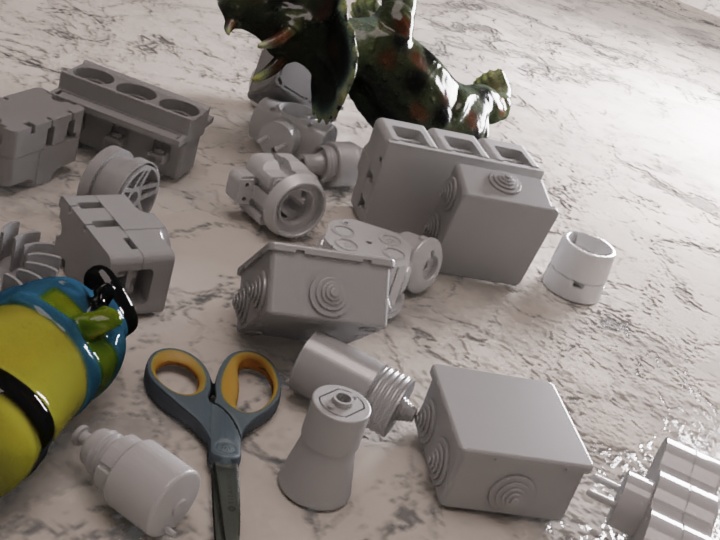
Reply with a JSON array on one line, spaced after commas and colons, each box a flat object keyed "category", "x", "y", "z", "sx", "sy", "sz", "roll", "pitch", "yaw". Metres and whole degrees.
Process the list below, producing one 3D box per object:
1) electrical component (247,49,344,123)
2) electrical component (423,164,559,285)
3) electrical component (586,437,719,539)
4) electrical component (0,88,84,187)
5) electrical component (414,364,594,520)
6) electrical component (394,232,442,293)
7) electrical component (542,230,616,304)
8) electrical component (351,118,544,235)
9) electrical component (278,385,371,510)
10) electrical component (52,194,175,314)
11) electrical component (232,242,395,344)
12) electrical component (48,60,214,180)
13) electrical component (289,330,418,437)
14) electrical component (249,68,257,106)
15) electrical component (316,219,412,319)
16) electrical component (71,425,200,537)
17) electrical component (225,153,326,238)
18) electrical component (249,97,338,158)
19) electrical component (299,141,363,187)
[{"category": "electrical component", "x": -0.060, "y": -0.186, "z": 1.105, "sx": 0.096, "sy": 0.061, "sz": 0.061, "roll": 28, "pitch": -24, "yaw": -31}, {"category": "electrical component", "x": 0.109, "y": -0.040, "z": 0.925, "sx": 0.100, "sy": 0.099, "sz": 0.048, "roll": 9, "pitch": 41, "yaw": -17}, {"category": "electrical component", "x": 0.175, "y": 0.147, "z": 0.661, "sx": 0.074, "sy": 0.052, "sz": 0.138, "roll": 24, "pitch": 27, "yaw": 12}, {"category": "electrical component", "x": -0.269, "y": -0.103, "z": 0.857, "sx": 0.050, "sy": 0.055, "sz": 0.089, "roll": 25, "pitch": 28, "yaw": 14}, {"category": "electrical component", "x": 0.087, "y": 0.109, "z": 0.681, "sx": 0.100, "sy": 0.048, "sz": 0.099, "roll": 10, "pitch": 28, "yaw": -15}, {"category": "electrical component", "x": 0.033, "y": -0.012, "z": 0.885, "sx": 0.062, "sy": 0.048, "sz": 0.048, "roll": 23, "pitch": 25, "yaw": 32}, {"category": "electrical component", "x": 0.198, "y": -0.003, "z": 0.965, "sx": 0.055, "sy": 0.047, "sz": 0.055, "roll": 14, "pitch": 27, "yaw": -7}, {"category": "electrical component", "x": 0.077, "y": -0.077, "z": 0.983, "sx": 0.150, "sy": 0.089, "sz": 0.061, "roll": 9, "pitch": 28, "yaw": -18}, {"category": "electrical component", "x": -0.018, "y": 0.099, "z": 0.617, "sx": 0.044, "sy": 0.065, "sz": 0.044, "roll": 14, "pitch": 27, "yaw": -7}, {"category": "electrical component", "x": -0.170, "y": -0.012, "z": 0.751, "sx": 0.056, "sy": 0.050, "sz": 0.089, "roll": -5, "pitch": 35, "yaw": -38}, {"category": "electrical component", "x": -0.033, "y": 0.019, "z": 0.735, "sx": 0.100, "sy": 0.048, "sz": 0.100, "roll": 8, "pitch": -14, "yaw": -19}, {"category": "electrical component", "x": -0.201, "y": -0.130, "z": 0.941, "sx": 0.121, "sy": 0.063, "sz": 0.078, "roll": 21, "pitch": 27, "yaw": 6}, {"category": "electrical component", "x": 0.000, "y": 0.076, "z": 0.697, "sx": 0.081, "sy": 0.043, "sz": 0.043, "roll": 26, "pitch": 28, "yaw": 14}, {"category": "electrical component", "x": -0.086, "y": -0.194, "z": 1.154, "sx": 0.055, "sy": 0.045, "sz": 0.045, "roll": 1, "pitch": 31, "yaw": -30}, {"category": "electrical component", "x": 0.000, "y": 0.000, "z": 0.832, "sx": 0.080, "sy": 0.051, "sz": 0.080, "roll": 14, "pitch": 27, "yaw": -7}, {"category": "electrical component", "x": -0.121, "y": 0.107, "z": 0.568, "sx": 0.078, "sy": 0.040, "sz": 0.040, "roll": 30, "pitch": 29, "yaw": 22}, {"category": "electrical component", "x": -0.065, "y": -0.062, "z": 0.905, "sx": 0.078, "sy": 0.058, "sz": 0.057, "roll": -4, "pitch": 31, "yaw": -37}, {"category": "electrical component", "x": -0.072, "y": -0.130, "z": 1.042, "sx": 0.077, "sy": 0.044, "sz": 0.079, "roll": 25, "pitch": 28, "yaw": 13}, {"category": "electrical component", "x": -0.028, "y": -0.100, "z": 1.014, "sx": 0.062, "sy": 0.043, "sz": 0.043, "roll": -3, "pitch": 33, "yaw": -33}]
